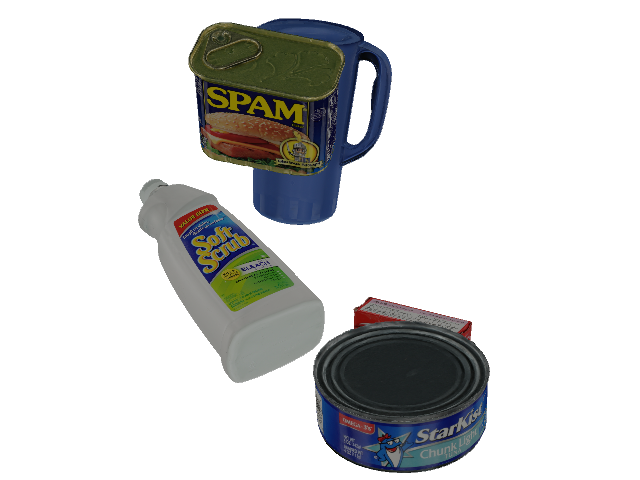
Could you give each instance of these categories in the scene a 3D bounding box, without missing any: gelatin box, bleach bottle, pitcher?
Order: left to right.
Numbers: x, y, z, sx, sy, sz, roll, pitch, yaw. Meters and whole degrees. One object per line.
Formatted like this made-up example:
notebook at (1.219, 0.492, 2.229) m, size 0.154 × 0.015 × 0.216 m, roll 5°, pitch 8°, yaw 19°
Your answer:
bleach bottle at (-0.104, 0.020, 0.978) m, size 0.102 × 0.068 × 0.251 m, roll -21°, pitch 44°, yaw -28°
pitcher at (-0.013, -0.146, 1.324) m, size 0.144 × 0.243 × 0.149 m, roll -9°, pitch 28°, yaw -29°
gelatin box at (0.068, 0.089, 0.813) m, size 0.089 × 0.073 × 0.030 m, roll 12°, pitch 24°, yaw 26°

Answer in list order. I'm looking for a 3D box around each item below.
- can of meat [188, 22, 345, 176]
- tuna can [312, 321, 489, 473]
can of meat at (-0.037, -0.095, 0.741) m, size 0.102 × 0.057 × 0.084 m, roll 12°, pitch -37°, yaw 8°
tuna can at (0.039, 0.076, 0.526) m, size 0.086 × 0.034 × 0.086 m, roll -2°, pitch 27°, yaw 1°
